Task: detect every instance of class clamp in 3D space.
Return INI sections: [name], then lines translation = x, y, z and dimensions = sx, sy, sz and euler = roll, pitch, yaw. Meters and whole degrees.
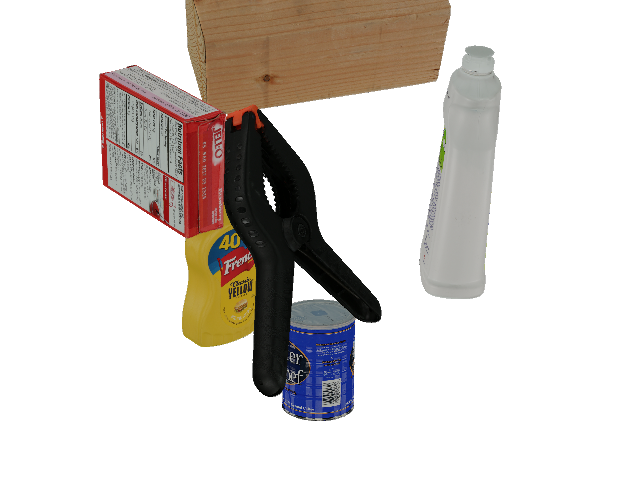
[clamp]
translation = -0.021, -0.002, 0.825
dimensions = 0.036, 0.210, 0.164
euler = -14, 2, 35

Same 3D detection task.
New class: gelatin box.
[gelatin box]
translation = -0.091, -0.052, 0.615
dimensions = 0.030, 0.073, 0.089
euler = -23, 39, -38

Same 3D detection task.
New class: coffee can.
[coffee can]
translation = -0.003, 0.164, 1.478
dimensions = 0.103, 0.140, 0.103
euler = 0, 17, 0

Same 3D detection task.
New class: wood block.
[wood block]
translation = -0.005, -0.180, 0.908
dimensions = 0.206, 0.090, 0.091
euler = -10, -35, -11

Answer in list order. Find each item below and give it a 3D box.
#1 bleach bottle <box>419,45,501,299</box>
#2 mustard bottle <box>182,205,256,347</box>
[bleach bottle]
translation = 0.146, -0.071, 1.080
dimensions = 0.068, 0.251, 0.102
euler = 3, 32, -1
[mustard bottle]
translation = -0.097, 0.011, 1.107
dimensions = 0.096, 0.192, 0.058
euler = -20, 35, -39
